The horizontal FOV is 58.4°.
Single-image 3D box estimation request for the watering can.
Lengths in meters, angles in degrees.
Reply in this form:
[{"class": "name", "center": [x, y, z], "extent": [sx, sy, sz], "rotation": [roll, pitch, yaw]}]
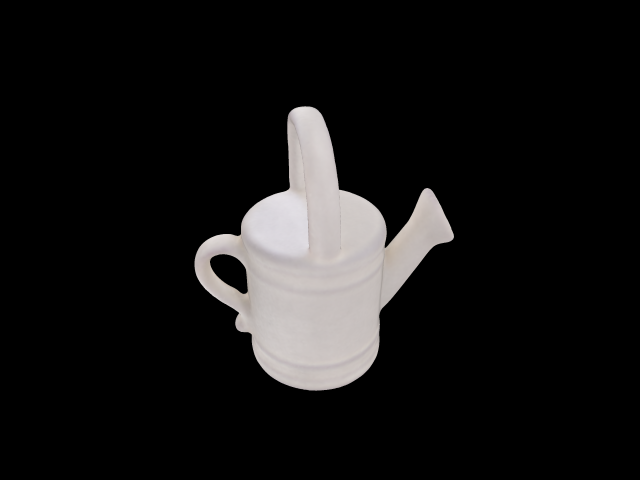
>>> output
[{"class": "watering can", "center": [0.003, 0.000, 0.402], "extent": [0.173, 0.194, 0.100], "rotation": [-19, 39, -25]}]
